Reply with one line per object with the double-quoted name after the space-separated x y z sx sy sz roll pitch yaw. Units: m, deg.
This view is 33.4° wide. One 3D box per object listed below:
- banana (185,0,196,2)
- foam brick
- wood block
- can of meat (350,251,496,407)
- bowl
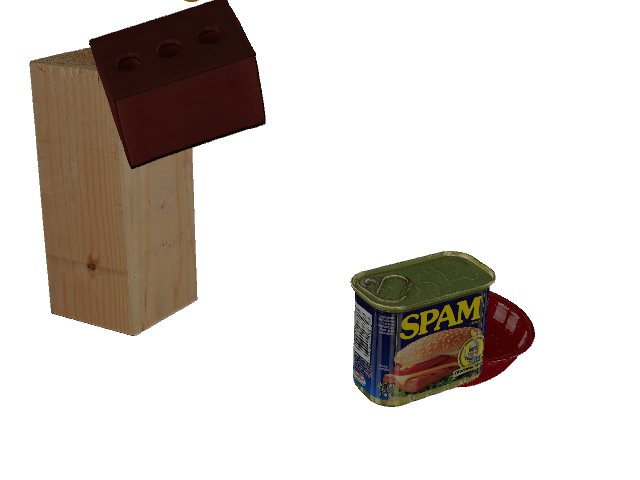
-0.071 -0.265 1.015 0.197 0.070 0.037 -21 -27 -45 "banana"
-0.075 -0.083 0.563 0.078 0.053 0.051 -20 -36 -9 "foam brick"
-0.161 -0.043 0.845 0.091 0.206 0.090 12 23 27 "wood block"
0.072 0.063 0.766 0.101 0.084 0.058 -13 29 -26 "can of meat"
0.132 0.100 1.079 0.162 0.055 0.162 5 26 -3 "bowl"
